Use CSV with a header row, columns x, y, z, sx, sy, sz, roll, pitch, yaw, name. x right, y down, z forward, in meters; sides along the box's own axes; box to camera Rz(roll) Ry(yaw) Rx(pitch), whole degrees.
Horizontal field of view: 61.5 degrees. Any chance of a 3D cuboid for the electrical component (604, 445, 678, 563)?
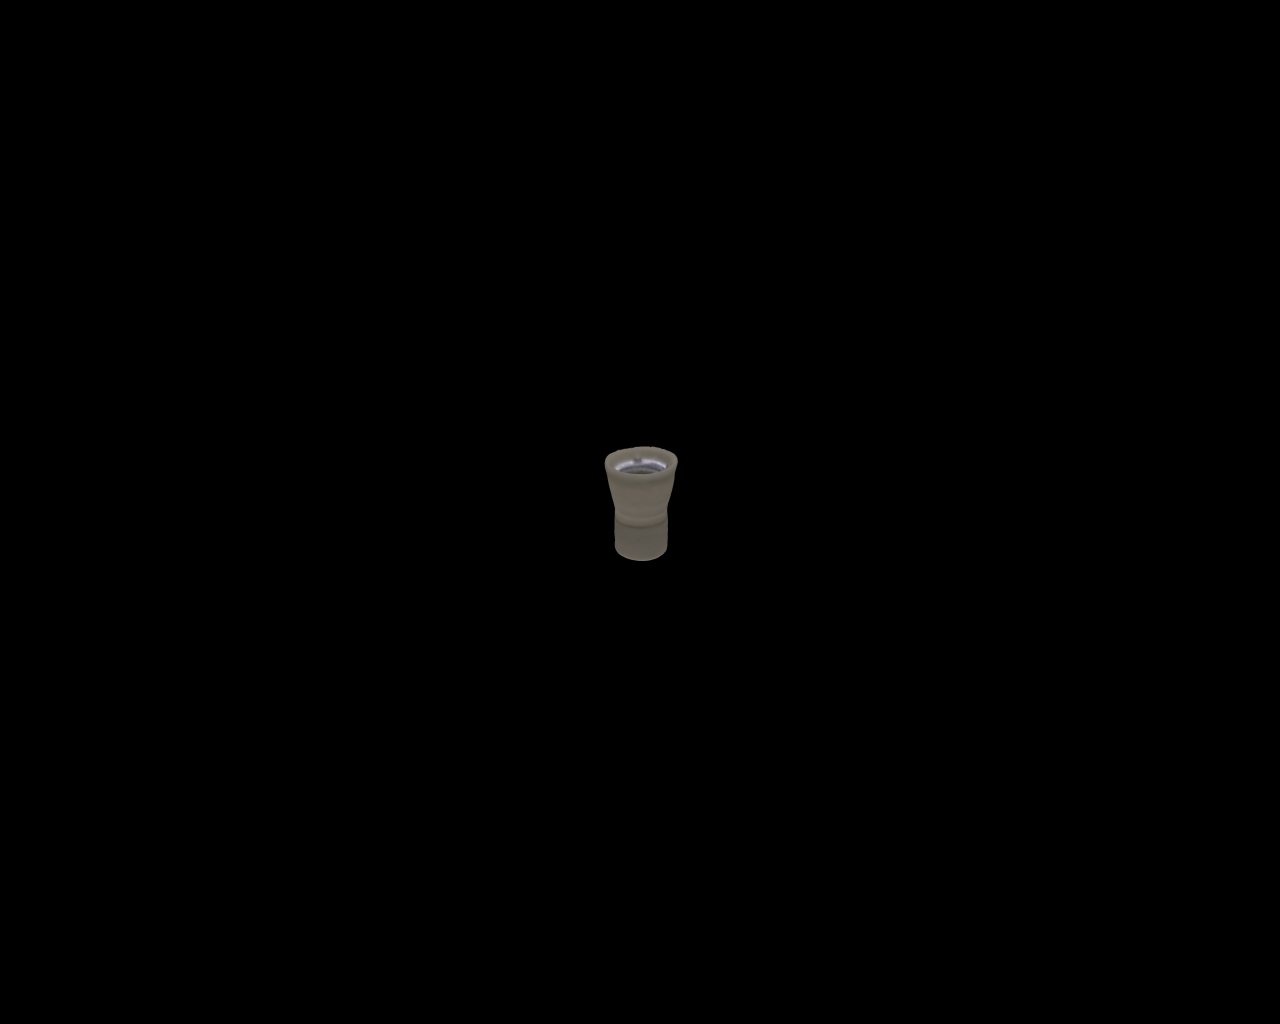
x,y,z,sx,sy,sz,roll,pitch,yaw,name
0.001,-0.003,0.650,0.044,0.065,0.044,0,27,0,electrical component
